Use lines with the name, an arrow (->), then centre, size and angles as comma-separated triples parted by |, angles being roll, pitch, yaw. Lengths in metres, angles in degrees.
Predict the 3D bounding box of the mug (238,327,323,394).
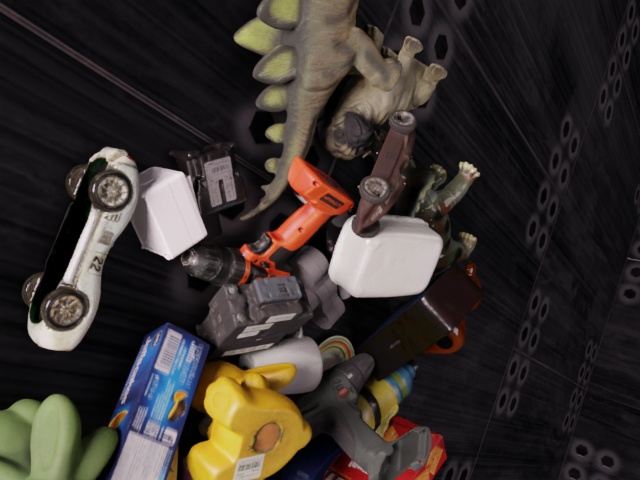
mug -> -0.059, 0.169, 0.760 | 0.107, 0.081, 0.109 | 0, 96, -41

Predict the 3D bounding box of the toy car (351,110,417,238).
toy car -> 0.090, -0.087, 0.718 | 0.089, 0.053, 0.202 | 104, 8, -52

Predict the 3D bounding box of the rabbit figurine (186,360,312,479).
rabbit figurine -> -0.097, 0.191, 0.644 | 0.162, 0.173, 0.121 | -5, 106, -41

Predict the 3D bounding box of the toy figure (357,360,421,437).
toy figure -> 0.108, 0.275, 0.977 | 0.180, 0.082, 0.089 | -37, 112, -28

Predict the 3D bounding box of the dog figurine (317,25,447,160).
dog figurine -> 0.088, -0.197, 0.814 | 0.172, 0.121, 0.190 | 22, 99, -46

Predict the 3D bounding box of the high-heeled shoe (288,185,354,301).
high-heeled shoe -> -0.002, -0.002, 0.801 | 0.248, 0.086, 0.145 | 35, 107, -29

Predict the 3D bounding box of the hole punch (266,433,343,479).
hole punch -> -0.037, 0.328, 0.796 | 0.115, 0.142, 0.092 | 27, 83, -63

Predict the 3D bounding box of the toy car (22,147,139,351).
toy car -> -0.229, 0.005, 0.521 | 0.056, 0.074, 0.201 | 25, 83, -45

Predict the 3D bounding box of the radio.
radio -> 0.164, 0.139, 0.904 | 0.131, 0.073, 0.229 | -34, 169, -41

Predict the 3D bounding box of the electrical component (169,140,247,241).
electrical component -> -0.130, -0.054, 0.635 | 0.075, 0.048, 0.119 | -20, 114, -42

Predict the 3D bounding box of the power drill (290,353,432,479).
power drill -> 0.059, 0.256, 0.784 | 0.232, 0.208, 0.085 | -20, 126, -37

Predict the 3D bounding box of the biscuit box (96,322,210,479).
biscuit box -> -0.183, 0.192, 0.570 | 0.059, 0.063, 0.203 | 35, 47, -26

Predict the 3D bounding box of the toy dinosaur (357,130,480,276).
toy dinosaur -> 0.186, -0.013, 0.957 | 0.192, 0.131, 0.404 | -39, 133, -19

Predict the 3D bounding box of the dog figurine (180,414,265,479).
dog figurine -> -0.129, 0.338, 0.708 | 0.191, 0.109, 0.219 | -65, 172, -63

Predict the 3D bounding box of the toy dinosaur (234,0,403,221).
toy dinosaur -> -0.001, -0.248, 0.661 | 0.198, 0.105, 0.470 | 4, 100, -30

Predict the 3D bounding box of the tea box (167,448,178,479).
tea box -> -0.225, 0.308, 0.621 | 0.098, 0.068, 0.169 | -8, 108, -47

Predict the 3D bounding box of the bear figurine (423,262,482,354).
bear figurine -> 0.252, 0.133, 1.089 | 0.196, 0.132, 0.120 | -59, 145, -45

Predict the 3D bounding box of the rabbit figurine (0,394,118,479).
rabbit figurine -> -0.257, 0.227, 0.483 | 0.159, 0.170, 0.121 | -53, 135, -23

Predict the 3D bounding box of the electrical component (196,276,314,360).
electrical component -> -0.078, 0.092, 0.667 | 0.115, 0.134, 0.058 | -3, 60, -39
